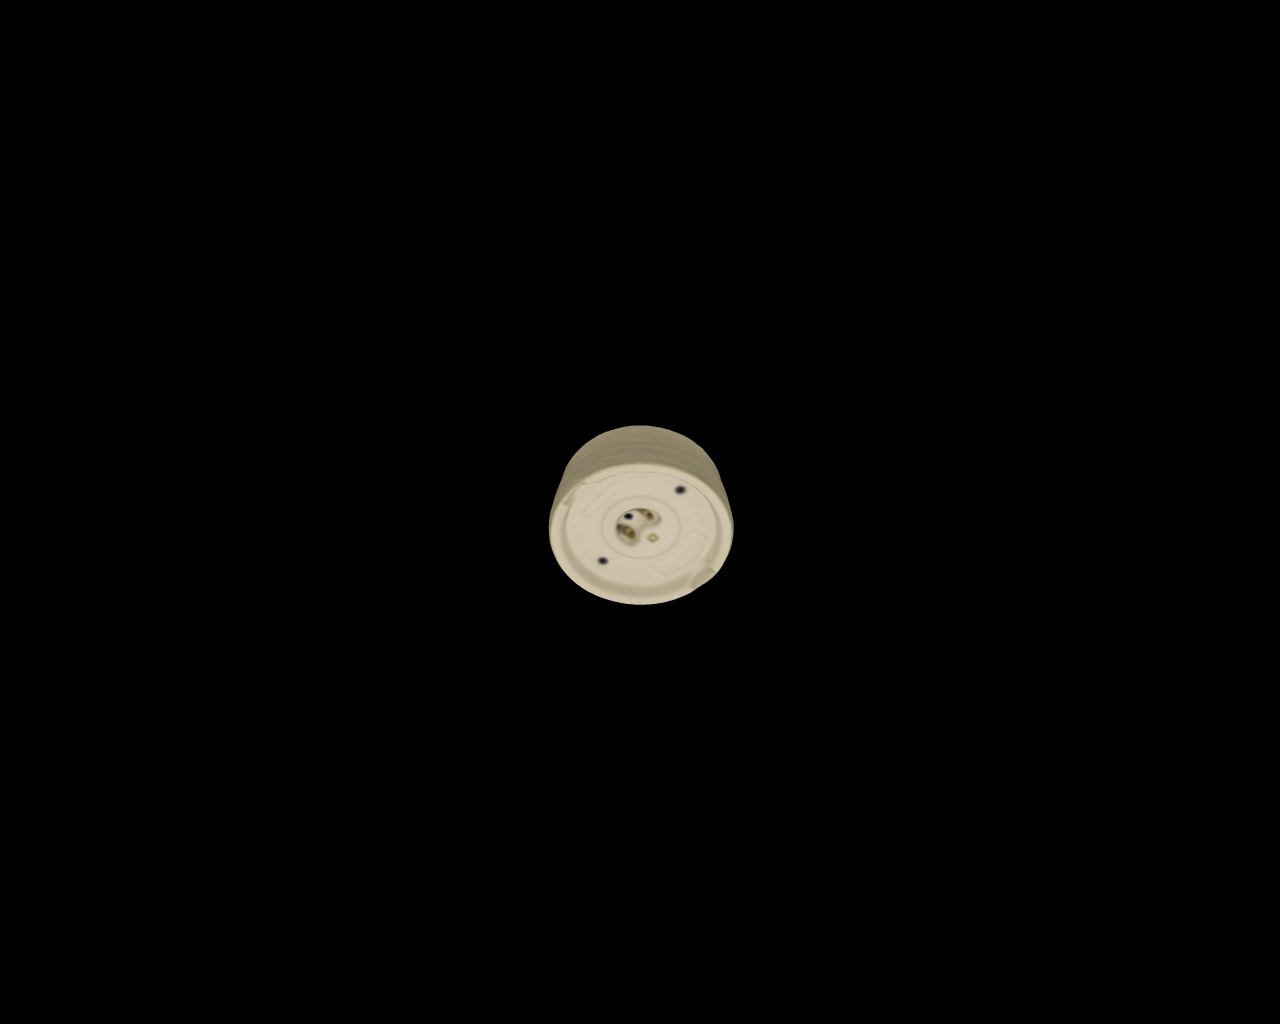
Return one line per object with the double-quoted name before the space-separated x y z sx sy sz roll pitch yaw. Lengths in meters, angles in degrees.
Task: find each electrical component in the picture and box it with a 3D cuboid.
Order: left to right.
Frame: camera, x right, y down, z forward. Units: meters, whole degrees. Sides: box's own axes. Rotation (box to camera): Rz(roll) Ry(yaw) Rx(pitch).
"electrical component" 0.001 -0.003 0.650 0.108 0.108 0.060 0 37 0
